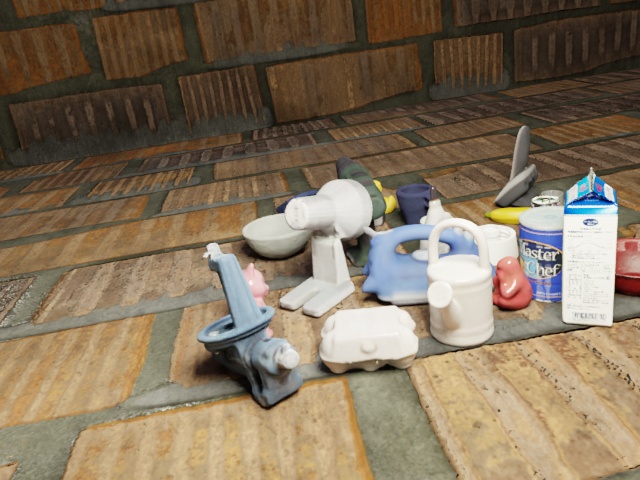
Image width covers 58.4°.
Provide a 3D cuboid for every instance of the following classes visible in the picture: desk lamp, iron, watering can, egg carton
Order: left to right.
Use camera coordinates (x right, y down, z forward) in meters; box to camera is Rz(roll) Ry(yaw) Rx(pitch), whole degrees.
[{"bbox_3d":[0.010,0.004,1.087,0.117,0.214,0.204,8,26,36],"label":"desk lamp"},{"bbox_3d":[0.074,0.154,0.879,0.150,0.069,0.107,-6,21,5],"label":"egg carton"},{"bbox_3d":[0.201,0.030,1.049,0.258,0.141,0.118,-6,21,6],"label":"iron"},{"bbox_3d":[0.216,0.062,0.887,0.100,0.194,0.173,-4,22,10],"label":"watering can"}]

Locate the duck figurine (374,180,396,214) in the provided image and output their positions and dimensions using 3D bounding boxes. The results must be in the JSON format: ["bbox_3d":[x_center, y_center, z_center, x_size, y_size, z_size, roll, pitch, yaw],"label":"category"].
[{"bbox_3d":[0.148,-0.116,1.522,0.104,0.086,0.078,3,24,26],"label":"duck figurine"}]

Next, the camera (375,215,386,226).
[{"bbox_3d":[0.079,-0.069,1.406,0.143,0.101,0.137,-1,22,17],"label":"camera"}]

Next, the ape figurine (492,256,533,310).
[{"bbox_3d":[0.320,0.070,0.971,0.076,0.092,0.078,3,24,26],"label":"ape figurine"}]

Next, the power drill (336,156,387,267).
[{"bbox_3d":[0.085,-0.059,1.228,0.076,0.209,0.229,-13,22,-11],"label":"power drill"}]

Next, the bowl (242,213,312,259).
[{"bbox_3d":[-0.094,-0.002,1.334,0.167,0.075,0.167,-7,21,3],"label":"bowl"}]

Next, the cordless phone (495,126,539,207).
[{"bbox_3d":[0.490,-0.183,1.427,0.093,0.185,0.148,3,24,28],"label":"cordless phone"}]

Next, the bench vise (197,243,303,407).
[{"bbox_3d":[-0.098,0.114,0.835,0.206,0.220,0.122,6,25,33],"label":"bench vise"}]

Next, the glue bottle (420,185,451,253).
[{"bbox_3d":[0.231,-0.025,1.134,0.078,0.173,0.037,-18,23,-22],"label":"glue bottle"}]

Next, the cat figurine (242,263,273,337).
[{"bbox_3d":[-0.123,0.102,1.019,0.067,0.118,0.127,-9,21,-2],"label":"cat figurine"}]

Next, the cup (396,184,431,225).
[{"bbox_3d":[0.239,-0.077,1.375,0.092,0.095,0.117,-18,23,-23],"label":"cup"}]

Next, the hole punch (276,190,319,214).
[{"bbox_3d":[-0.059,-0.089,1.522,0.109,0.091,0.100,-21,25,-30],"label":"hole punch"}]
